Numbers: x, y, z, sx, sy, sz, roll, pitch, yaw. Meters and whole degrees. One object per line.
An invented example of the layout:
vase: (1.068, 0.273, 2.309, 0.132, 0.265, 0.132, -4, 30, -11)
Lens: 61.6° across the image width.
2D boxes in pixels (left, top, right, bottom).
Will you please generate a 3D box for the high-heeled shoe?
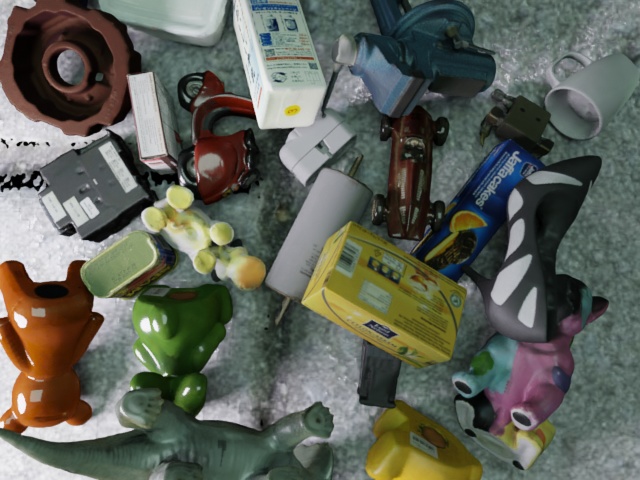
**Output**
high-heeled shoe: (0.271, 0.002, 0.604, 0.249, 0.145, 0.086, -43, 128, -2)

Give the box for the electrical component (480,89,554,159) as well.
electrical component: (0.262, -0.148, 0.719, 0.102, 0.045, 0.078, 28, 61, 1)

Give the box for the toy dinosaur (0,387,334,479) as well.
toy dinosaur: (-0.123, 0.244, 0.584, 0.405, 0.192, 0.131, 18, 48, -15)

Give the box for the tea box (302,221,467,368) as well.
tea box: (0.077, 0.065, 0.620, 0.169, 0.068, 0.098, 32, 59, -12)

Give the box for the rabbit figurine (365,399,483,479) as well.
rabbit figurine: (0.108, 0.309, 0.657, 0.162, 0.122, 0.173, 29, 100, -6)

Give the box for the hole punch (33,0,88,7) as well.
hole punch: (-0.347, -0.371, 0.710, 0.092, 0.115, 0.142, -17, 83, 6)

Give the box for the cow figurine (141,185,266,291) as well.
cow figurine: (-0.147, 0.006, 0.692, 0.167, 0.098, 0.068, 42, 77, -12)

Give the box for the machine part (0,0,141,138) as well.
machine part: (-0.322, -0.224, 0.700, 0.179, 0.056, 0.179, 1, 108, 4)

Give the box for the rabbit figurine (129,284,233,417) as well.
rabbit figurine: (-0.166, 0.150, 0.655, 0.121, 0.159, 0.170, -2, 100, -9)

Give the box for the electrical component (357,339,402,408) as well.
electrical component: (0.078, 0.144, 0.677, 0.048, 0.075, 0.119, 7, 89, 1)

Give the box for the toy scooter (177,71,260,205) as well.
toy scooter: (-0.117, -0.138, 0.708, 0.135, 0.075, 0.184, -3, 80, -1)

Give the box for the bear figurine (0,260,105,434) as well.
bear figurine: (-0.342, 0.137, 0.678, 0.120, 0.132, 0.195, -2, 118, -32)

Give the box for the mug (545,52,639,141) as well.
mug: (0.356, -0.202, 0.708, 0.107, 0.080, 0.109, -38, 80, -15)

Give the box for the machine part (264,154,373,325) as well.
machine part: (-0.001, -0.002, 0.689, 0.079, 0.079, 0.243, 27, 85, 3)

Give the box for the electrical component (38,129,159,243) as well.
electrical component: (-0.299, -0.064, 0.711, 0.134, 0.058, 0.115, -31, 83, -2)

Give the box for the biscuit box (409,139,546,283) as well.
biscuit box: (0.195, -0.031, 0.686, 0.063, 0.059, 0.202, 37, 92, -2)

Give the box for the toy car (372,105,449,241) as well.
toy car: (0.115, -0.091, 0.679, 0.089, 0.053, 0.202, 9, 59, 2)

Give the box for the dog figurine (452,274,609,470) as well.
dog figurine: (0.267, 0.145, 0.660, 0.109, 0.191, 0.219, 24, 55, 38)

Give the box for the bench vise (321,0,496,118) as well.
bench vise: (0.104, -0.261, 0.685, 0.224, 0.128, 0.241, -6, 61, -13)
